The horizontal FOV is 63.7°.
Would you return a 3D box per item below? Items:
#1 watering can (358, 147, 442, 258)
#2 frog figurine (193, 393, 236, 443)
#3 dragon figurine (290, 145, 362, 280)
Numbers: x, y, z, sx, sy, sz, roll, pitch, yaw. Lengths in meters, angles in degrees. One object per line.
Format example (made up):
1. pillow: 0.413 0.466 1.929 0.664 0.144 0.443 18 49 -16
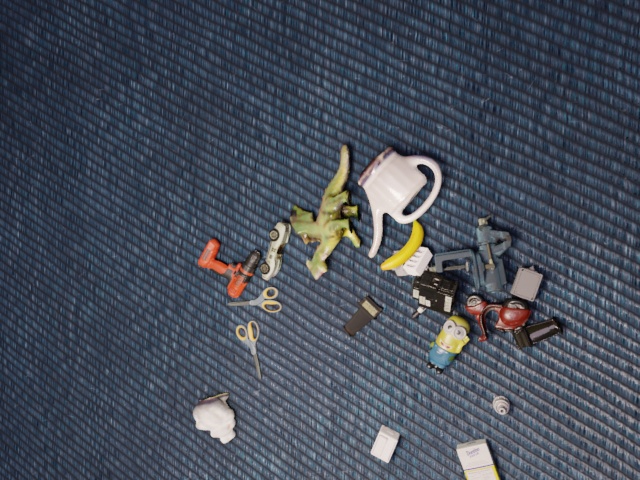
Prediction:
1. watering can: 0.205 -0.130 1.560 0.226 0.104 0.345 45 103 12
2. frog figurine: -0.356 0.615 1.752 0.137 0.121 0.161 -15 76 -2
3. dragon figurine: 0.005 -0.082 1.634 0.242 0.122 0.413 -8 81 25
